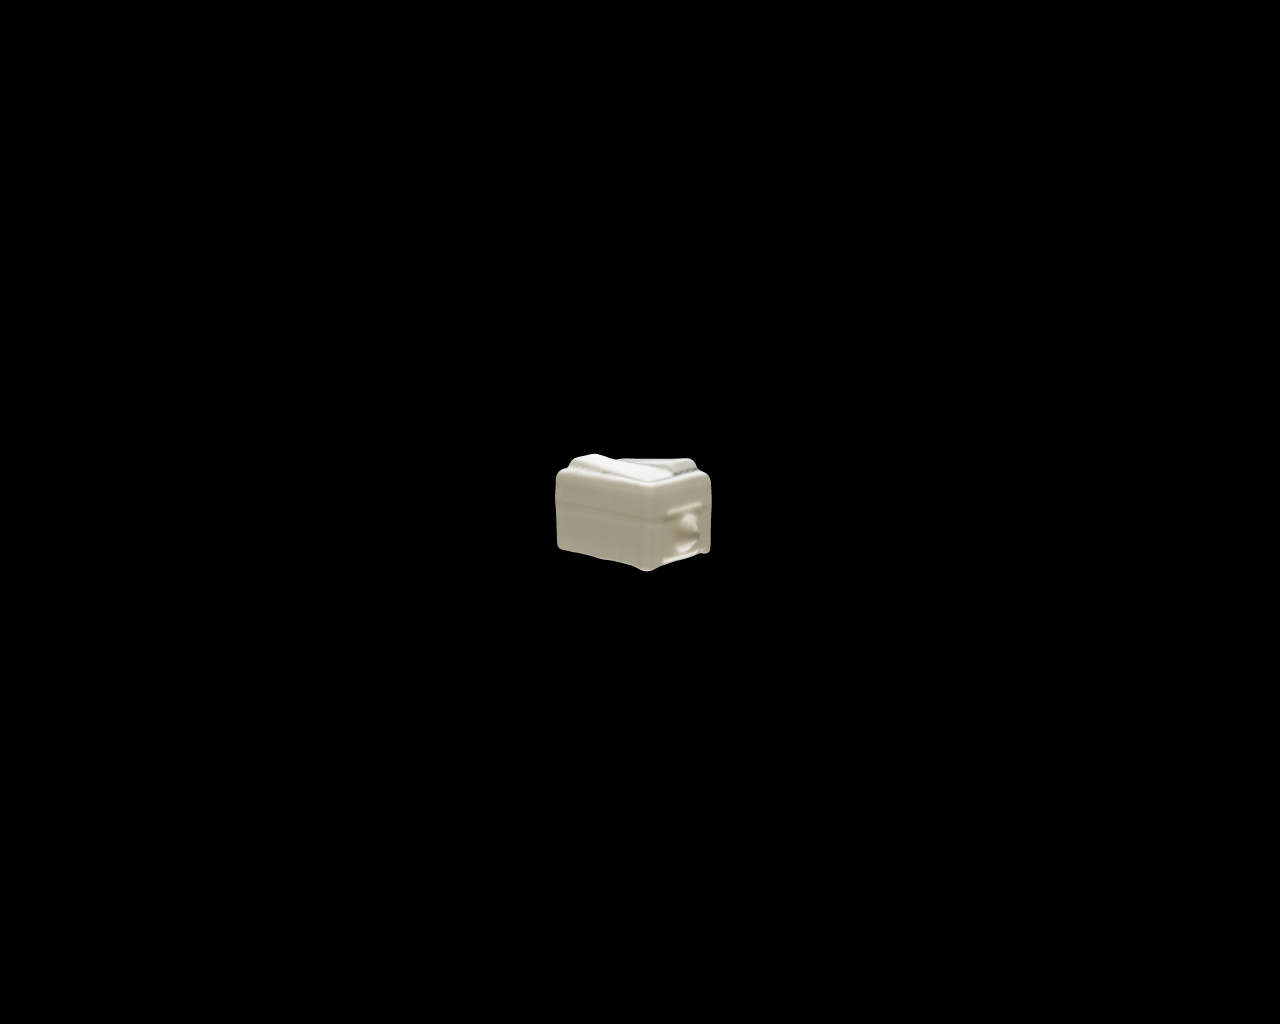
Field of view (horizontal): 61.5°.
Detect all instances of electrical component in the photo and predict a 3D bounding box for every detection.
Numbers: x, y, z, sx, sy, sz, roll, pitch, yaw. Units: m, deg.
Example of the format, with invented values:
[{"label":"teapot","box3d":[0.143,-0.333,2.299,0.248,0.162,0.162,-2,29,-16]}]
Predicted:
[{"label":"electrical component","box3d":[0.001,-0.003,0.650,0.096,0.061,0.062,11,17,42]}]
